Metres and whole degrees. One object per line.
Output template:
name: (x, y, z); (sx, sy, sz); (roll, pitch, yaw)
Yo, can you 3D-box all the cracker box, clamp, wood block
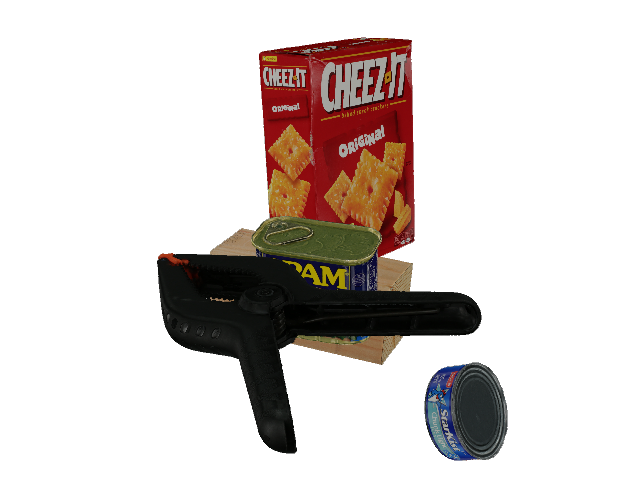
cracker box: (0.023, -0.084, 1.041); (0.072, 0.214, 0.163); (10, 20, 38)
clamp: (-0.020, 0.045, 0.644); (0.164, 0.036, 0.210); (-22, 30, -33)
wood block: (-0.013, 0.059, 1.179); (0.206, 0.091, 0.090); (12, 23, 18)

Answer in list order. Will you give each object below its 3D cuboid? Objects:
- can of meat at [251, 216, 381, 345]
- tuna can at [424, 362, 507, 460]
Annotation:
can of meat: (-0.003, 0.034, 0.868); (0.102, 0.084, 0.057); (8, 30, 17)
tuna can: (0.130, 0.153, 0.954); (0.034, 0.086, 0.085); (-14, -9, 40)
